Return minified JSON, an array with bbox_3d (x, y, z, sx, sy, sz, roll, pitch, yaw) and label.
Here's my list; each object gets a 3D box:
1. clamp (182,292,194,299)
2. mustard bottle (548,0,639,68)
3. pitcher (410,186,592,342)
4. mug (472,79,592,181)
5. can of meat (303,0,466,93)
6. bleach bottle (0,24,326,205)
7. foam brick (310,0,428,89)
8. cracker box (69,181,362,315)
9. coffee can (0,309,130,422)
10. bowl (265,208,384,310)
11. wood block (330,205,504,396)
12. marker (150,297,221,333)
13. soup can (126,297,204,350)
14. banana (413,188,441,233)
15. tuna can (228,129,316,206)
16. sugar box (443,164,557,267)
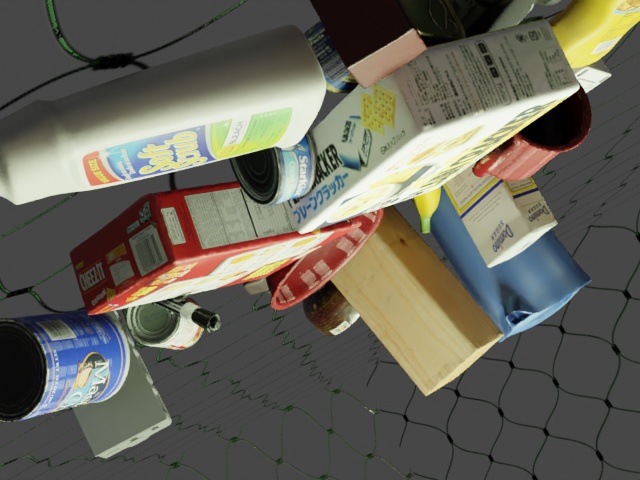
[{"bbox_3d":[-0.081,-0.003,1.173,0.209,0.036,0.165,-28,167,-17],"label":"clamp"},{"bbox_3d":[0.288,-0.235,0.987,0.096,0.058,0.192,-22,167,-31],"label":"mustard bottle"},{"bbox_3d":[0.212,-0.009,1.307,0.145,0.243,0.149,-31,170,-12],"label":"pitcher"},{"bbox_3d":[0.175,-0.096,0.950,0.117,0.093,0.082,-49,180,-28],"label":"mug"},{"bbox_3d":[0.046,-0.151,0.790,0.084,0.057,0.101,-33,167,30],"label":"can of meat"},{"bbox_3d":[-0.123,-0.074,0.718,0.250,0.068,0.103,-20,166,-25],"label":"bleach bottle"},{"bbox_3d":[0.028,-0.150,0.701,0.051,0.078,0.053,-29,168,10],"label":"foam brick"},{"bbox_3d":[-0.096,-0.002,0.982,0.213,0.072,0.164,-12,169,-41],"label":"cracker box"},{"bbox_3d":[-0.279,0.127,1.106,0.103,0.103,0.140,-33,167,21],"label":"coffee can"},{"bbox_3d":[-0.008,0.001,1.154,0.162,0.055,0.162,-39,164,-14],"label":"bowl"},{"bbox_3d":[0.105,0.067,1.252,0.090,0.206,0.090,-47,163,28],"label":"wood block"},{"bbox_3d":[-0.144,0.062,1.041,0.020,0.121,0.020,-32,132,-44],"label":"marker"},{"bbox_3d":[-0.184,0.096,1.277,0.068,0.068,0.102,-30,168,5],"label":"soup can"},{"bbox_3d":[0.106,-0.061,1.183,0.037,0.069,0.197,-5,166,18],"label":"banana"},{"bbox_3d":[-0.041,-0.071,0.856,0.033,0.086,0.086,-20,165,-30],"label":"tuna can"},{"bbox_3d":[0.174,-0.069,1.137,0.048,0.176,0.093,-22,166,-30],"label":"sugar box"}]
